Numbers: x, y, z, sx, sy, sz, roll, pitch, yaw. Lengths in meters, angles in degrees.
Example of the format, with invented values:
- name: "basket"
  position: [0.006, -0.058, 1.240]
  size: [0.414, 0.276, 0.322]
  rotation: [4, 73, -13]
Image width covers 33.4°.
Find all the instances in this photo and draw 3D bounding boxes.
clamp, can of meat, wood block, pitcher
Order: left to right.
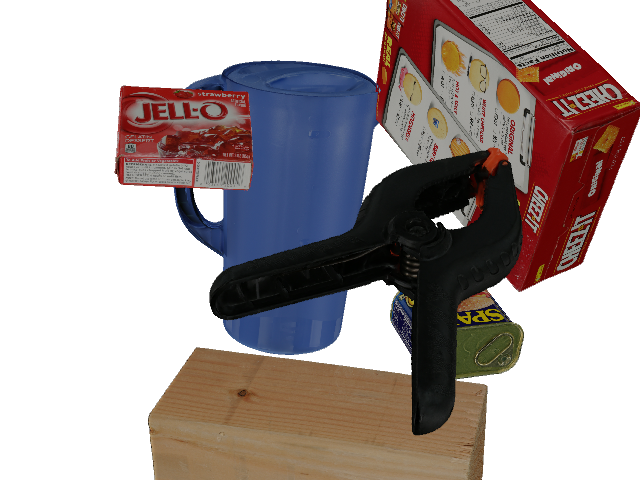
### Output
- name: "pitcher"
  position: [-0.036, -0.030, 0.924]
  size: [0.149, 0.243, 0.144]
  rotation: [20, 25, 34]
- name: "wood block"
  position: [0.001, 0.141, 0.711]
  size: [0.206, 0.090, 0.090]
  rotation: [6, 28, 15]
- name: "clamp"
  position: [0.048, 0.015, 0.491]
  size: [0.171, 0.039, 0.120]
  rotation: [-35, 61, -30]
- name: "can of meat"
  position: [0.124, 0.081, 0.996]
  size: [0.102, 0.057, 0.084]
  rotation: [-5, 32, -17]

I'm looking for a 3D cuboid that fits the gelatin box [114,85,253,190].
- name: "gelatin box"
  position: [-0.091, -0.070, 0.714]
  size: [0.089, 0.073, 0.030]
  rotation: [2, -45, -10]

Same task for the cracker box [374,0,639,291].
- name: "cracker box"
  position: [0.126, -0.096, 0.788]
  size: [0.072, 0.214, 0.164]
  rotation: [-22, -36, -21]
